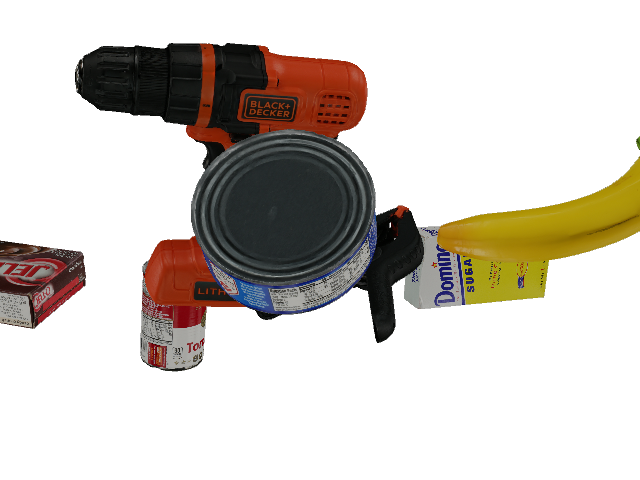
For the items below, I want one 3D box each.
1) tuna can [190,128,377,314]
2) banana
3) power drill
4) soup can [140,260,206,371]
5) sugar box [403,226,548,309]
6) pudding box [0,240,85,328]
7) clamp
[{"bbox_3d":[-0.016,-0.009,0.504,0.086,0.086,0.034,0,-32,7],"label":"tuna can"},{"bbox_3d":[0.177,-0.019,0.739,0.197,0.037,0.070,-22,33,-23],"label":"banana"},{"bbox_3d":[-0.072,-0.042,0.710,0.184,0.188,0.057,3,37,-13],"label":"power drill"},{"bbox_3d":[-0.152,0.075,1.102,0.068,0.102,0.068,5,21,-2],"label":"soup can"},{"bbox_3d":[0.190,0.028,1.284,0.176,0.093,0.048,-6,20,-23],"label":"sugar box"},{"bbox_3d":[-0.276,0.035,0.930,0.114,0.039,0.090,5,23,17],"label":"pudding box"},{"bbox_3d":[0.041,0.026,0.869,0.120,0.039,0.171,21,44,33],"label":"clamp"}]
